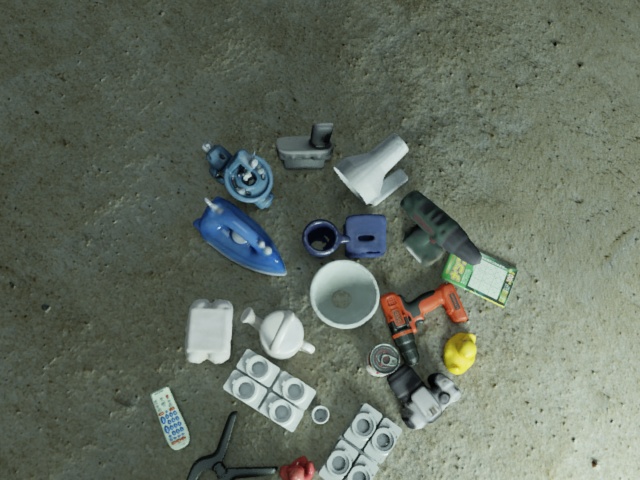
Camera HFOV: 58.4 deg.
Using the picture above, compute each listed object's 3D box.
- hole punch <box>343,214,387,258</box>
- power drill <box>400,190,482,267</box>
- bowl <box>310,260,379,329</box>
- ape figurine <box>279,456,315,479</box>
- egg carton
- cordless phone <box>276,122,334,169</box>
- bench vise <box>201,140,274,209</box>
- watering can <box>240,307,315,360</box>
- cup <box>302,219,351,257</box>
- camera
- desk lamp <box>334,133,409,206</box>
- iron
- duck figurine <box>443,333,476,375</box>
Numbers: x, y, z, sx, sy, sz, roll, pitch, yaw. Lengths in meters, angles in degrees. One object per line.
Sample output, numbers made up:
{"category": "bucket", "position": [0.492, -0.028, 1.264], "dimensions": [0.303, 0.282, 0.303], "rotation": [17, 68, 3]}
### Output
{"category": "hole punch", "position": [0.114, -0.008, 1.421], "dimensions": [0.108, 0.091, 0.101], "rotation": [-2, 74, -6]}
{"category": "power drill", "position": [0.276, -0.009, 1.375], "dimensions": [0.076, 0.208, 0.229], "rotation": [-39, 80, -14]}
{"category": "bowl", "position": [0.055, 0.136, 1.382], "dimensions": [0.167, 0.074, 0.167], "rotation": [2, 73, -5]}
{"category": "ape figurine", "position": [-0.050, 0.514, 1.251], "dimensions": [0.078, 0.092, 0.076], "rotation": [9, 73, -2]}
{"category": "egg carton", "position": [-0.258, 0.212, 1.333], "dimensions": [0.107, 0.069, 0.150], "rotation": [2, 73, -5]}
{"category": "cordless phone", "position": [-0.036, -0.253, 1.431], "dimensions": [0.147, 0.185, 0.094], "rotation": [-6, 74, -7]}
{"category": "bench vise", "position": [-0.206, -0.169, 1.372], "dimensions": [0.207, 0.219, 0.121], "rotation": [21, 73, 1]}
{"category": "watering can", "position": [-0.094, 0.208, 1.284], "dimensions": [0.173, 0.194, 0.101], "rotation": [5, 73, -3]}
{"category": "cup", "position": [0.013, 0.005, 1.406], "dimensions": [0.118, 0.095, 0.092], "rotation": [2, 73, -5]}
{"category": "camera", "position": [0.232, 0.346, 1.322], "dimensions": [0.143, 0.101, 0.136], "rotation": [-35, 79, -14]}
{"category": "desk lamp", "position": [0.132, -0.168, 1.406], "dimensions": [0.203, 0.213, 0.118], "rotation": [-39, 80, -14]}
{"category": "iron", "position": [-0.180, -0.010, 1.368], "dimensions": [0.258, 0.141, 0.119], "rotation": [36, 74, 6]}
{"category": "duck figurine", "position": [0.340, 0.268, 1.363], "dimensions": [0.077, 0.086, 0.105], "rotation": [26, 73, 3]}
